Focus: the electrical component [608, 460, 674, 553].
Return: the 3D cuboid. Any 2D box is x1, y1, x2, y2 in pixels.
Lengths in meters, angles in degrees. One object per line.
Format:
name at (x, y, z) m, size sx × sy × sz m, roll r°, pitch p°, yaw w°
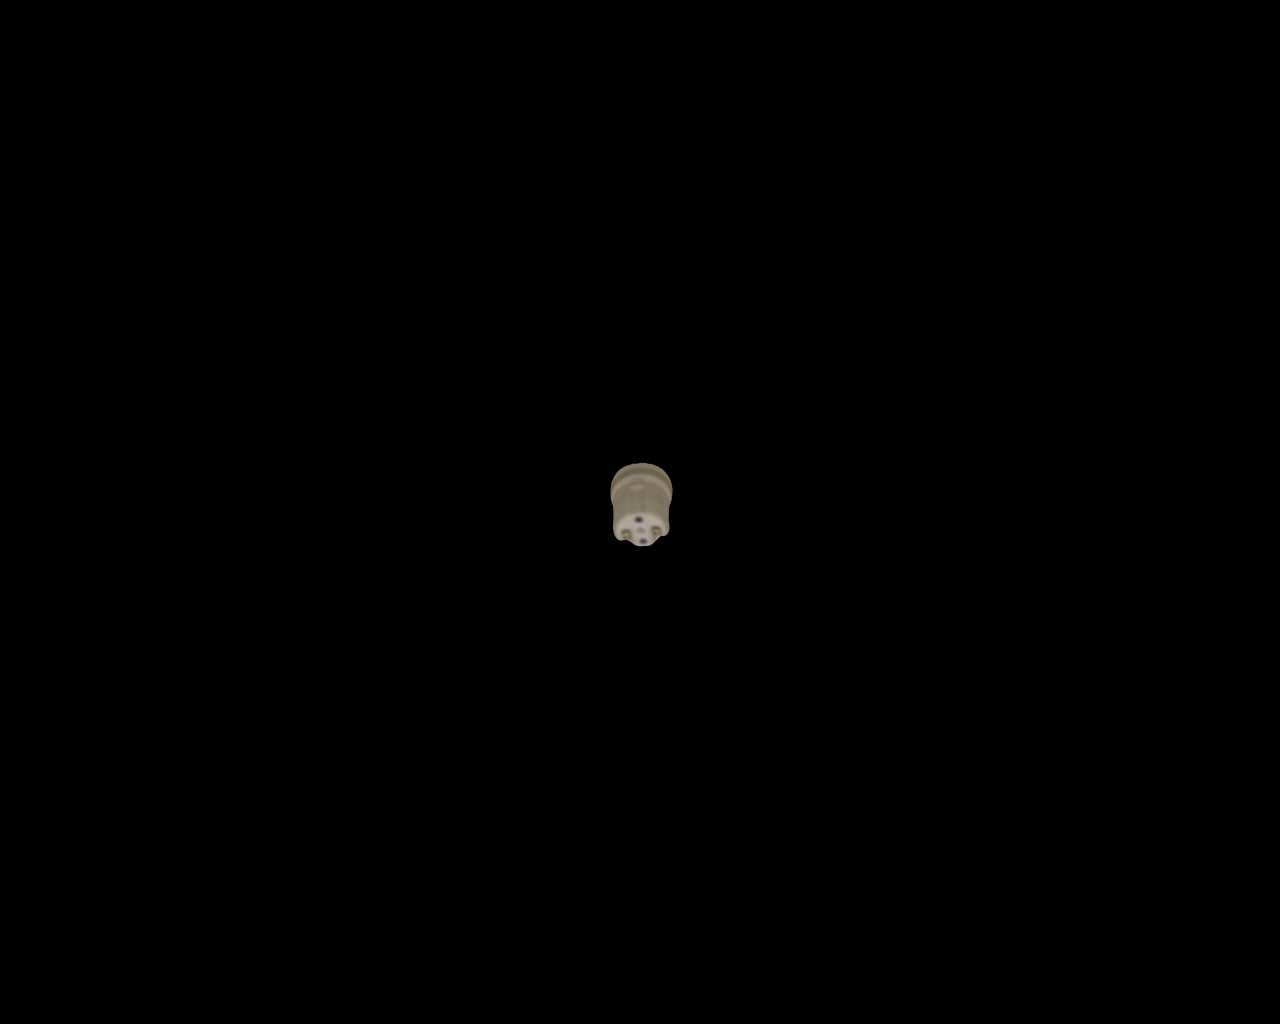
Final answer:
electrical component at (0.001, -0.003, 0.650) m, size 0.040 × 0.040 × 0.046 m, roll 0°, pitch 38°, yaw 0°
